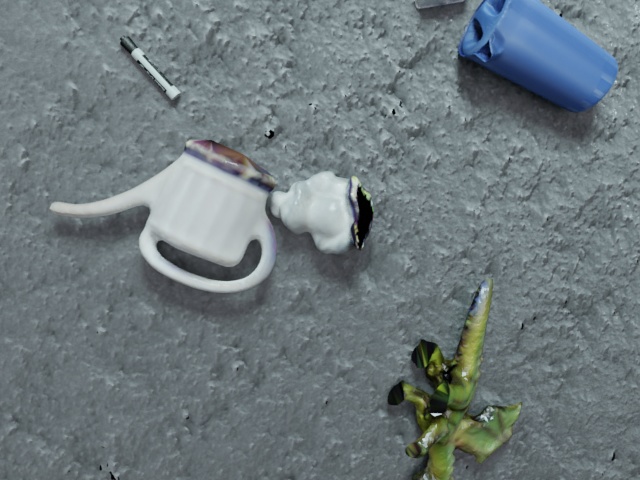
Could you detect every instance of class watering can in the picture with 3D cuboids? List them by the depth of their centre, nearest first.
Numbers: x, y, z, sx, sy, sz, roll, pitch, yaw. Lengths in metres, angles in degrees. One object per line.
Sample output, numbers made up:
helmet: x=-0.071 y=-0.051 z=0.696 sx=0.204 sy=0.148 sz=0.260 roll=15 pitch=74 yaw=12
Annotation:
watering can: x=-0.216 y=-0.055 z=0.799 sx=0.347 sy=0.104 sz=0.224 roll=25 pitch=90 yaw=-8

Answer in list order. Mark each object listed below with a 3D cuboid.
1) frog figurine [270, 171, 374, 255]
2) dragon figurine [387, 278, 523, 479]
frog figurine: x=0.003 y=-0.043 z=0.852 sx=0.159 sy=0.124 sz=0.136 roll=-2 pitch=108 yaw=27
dragon figurine: x=0.268 y=0.290 z=0.927 sx=0.240 sy=0.123 sz=0.410 roll=32 pitch=92 yaw=-28
